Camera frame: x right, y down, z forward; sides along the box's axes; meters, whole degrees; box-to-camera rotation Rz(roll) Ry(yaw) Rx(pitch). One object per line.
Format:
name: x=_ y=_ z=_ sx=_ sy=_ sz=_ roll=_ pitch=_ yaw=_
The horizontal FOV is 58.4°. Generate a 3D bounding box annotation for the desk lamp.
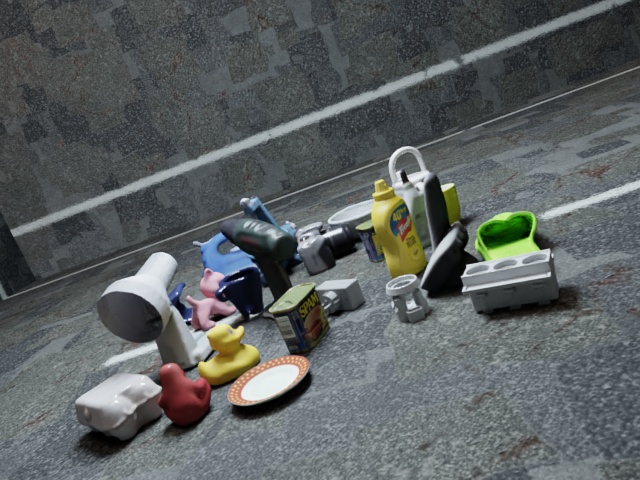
desk lamp: x=-0.294 y=0.141 z=1.074 sx=0.117 sy=0.214 sz=0.203 roll=-17 pitch=13 yaw=20

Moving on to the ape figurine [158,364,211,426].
ape figurine: x=-0.210 y=0.226 z=0.860 sx=0.078 sy=0.092 sz=0.076 roll=-20 pitch=13 yaw=4

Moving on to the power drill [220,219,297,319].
power drill: x=-0.111 y=0.052 z=1.161 sx=0.076 sy=0.208 sz=0.228 roll=-30 pitch=15 yaw=-33

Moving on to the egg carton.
egg carton: x=-0.325 y=0.268 z=0.925 sx=0.149 sy=0.069 sz=0.107 roll=-9 pitch=18 yaw=44

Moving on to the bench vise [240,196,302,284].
bench vise: x=-0.135 y=-0.018 z=1.466 sx=0.121 sy=0.220 sz=0.207 roll=-19 pitch=13 yaw=11

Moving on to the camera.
camera: x=0.013 y=0.005 z=1.404 sx=0.137 sy=0.101 sz=0.143 roll=-21 pitch=13 yaw=1

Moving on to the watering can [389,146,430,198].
watering can: x=0.228 y=-0.137 z=1.434 sx=0.101 sy=0.194 sz=0.172 roll=-28 pitch=14 yaw=-26

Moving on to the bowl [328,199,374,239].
bowl: x=0.110 y=-0.048 z=1.527 sx=0.167 sy=0.075 sz=0.167 roll=-20 pitch=13 yaw=5

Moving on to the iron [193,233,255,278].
iron: x=-0.223 y=0.025 z=1.615 sx=0.259 sy=0.141 sz=0.118 roll=-25 pitch=13 yaw=-15

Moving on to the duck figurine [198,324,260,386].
duck figurine: x=-0.162 y=0.186 z=0.963 sx=0.105 sy=0.086 sz=0.077 roll=-26 pitch=14 yaw=-22

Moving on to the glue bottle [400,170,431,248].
glue bottle: x=0.206 y=-0.070 z=1.237 sx=0.078 sy=0.173 sz=0.037 roll=-25 pitch=13 yaw=-18

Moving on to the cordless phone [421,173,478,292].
cordless phone: x=0.200 y=-0.016 z=0.989 sx=0.094 sy=0.185 sz=0.148 roll=-16 pitch=14 yaw=22

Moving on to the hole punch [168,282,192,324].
hole punch: x=-0.356 y=0.162 z=1.370 sx=0.101 sy=0.091 sz=0.108 roll=-22 pitch=13 yaw=-2

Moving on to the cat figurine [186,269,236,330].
cat figurine: x=-0.249 y=0.124 z=1.292 sx=0.067 sy=0.118 sz=0.128 roll=-10 pitch=17 yaw=40

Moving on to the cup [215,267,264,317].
cup: x=-0.166 y=0.122 z=1.220 sx=0.091 sy=0.095 sz=0.118 roll=-11 pitch=16 yaw=39
